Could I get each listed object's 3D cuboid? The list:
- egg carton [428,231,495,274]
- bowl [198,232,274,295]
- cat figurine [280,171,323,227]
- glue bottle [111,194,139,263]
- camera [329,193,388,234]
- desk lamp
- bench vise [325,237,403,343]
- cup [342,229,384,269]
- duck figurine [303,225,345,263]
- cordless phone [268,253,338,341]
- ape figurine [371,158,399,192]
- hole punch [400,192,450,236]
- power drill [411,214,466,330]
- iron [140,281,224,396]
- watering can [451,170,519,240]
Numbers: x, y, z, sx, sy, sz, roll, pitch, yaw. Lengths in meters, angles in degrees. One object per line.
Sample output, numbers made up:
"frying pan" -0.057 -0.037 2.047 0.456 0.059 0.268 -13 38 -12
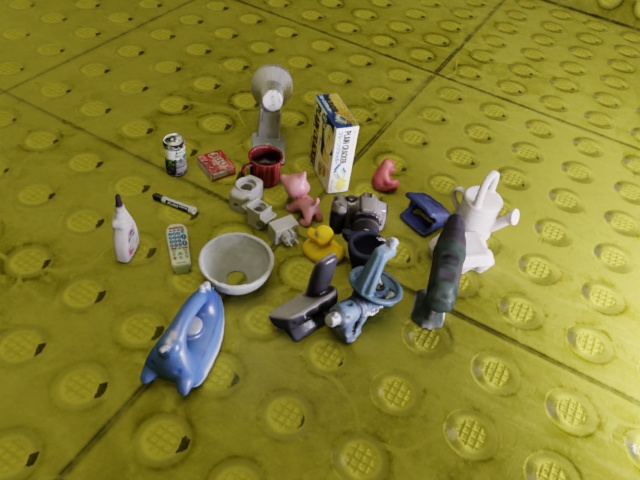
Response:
"egg carton" 0.342 0.032 1.394 0.150 0.069 0.107 -4 47 -12
"bowl" -0.186 0.065 1.276 0.167 0.075 0.167 5 45 -4
"cat figurine" -0.045 -0.116 1.444 0.067 0.118 0.127 -29 56 -31
"glue bottle" -0.435 -0.033 1.263 0.037 0.173 0.078 8 45 -1
"camera" 0.096 -0.047 1.411 0.143 0.101 0.137 7 45 -2
"desk lamp" -0.136 -0.357 1.599 0.118 0.213 0.203 2 46 -7
"bench vise" 0.104 0.106 1.179 0.121 0.220 0.208 24 47 14
"cup" 0.093 0.032 1.337 0.117 0.095 0.092 34 50 23
"duck figurine" 0.012 0.005 1.358 0.104 0.086 0.077 21 47 12
"cordless phone" -0.028 0.107 1.182 0.148 0.185 0.094 -32 57 -33
"ape figurine" 0.181 -0.181 1.562 0.076 0.092 0.077 -5 47 -13
"hole punch" 0.274 -0.082 1.479 0.101 0.091 0.108 -27 55 -30
"power drill" 0.258 0.084 1.233 0.075 0.208 0.230 14 46 6
"iron" -0.253 0.164 1.122 0.118 0.141 0.258 15 46 6
"watering can" 0.412 -0.089 1.435 0.172 0.194 0.101 17 46 8
